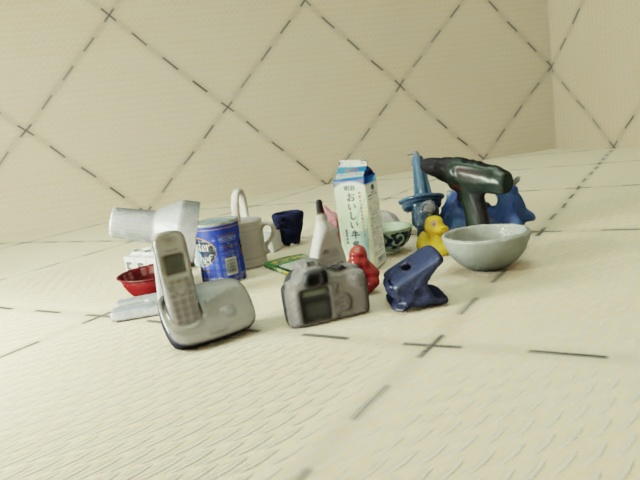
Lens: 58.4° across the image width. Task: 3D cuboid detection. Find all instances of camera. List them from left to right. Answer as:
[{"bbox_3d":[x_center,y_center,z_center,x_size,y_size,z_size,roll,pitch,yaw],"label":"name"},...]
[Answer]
[{"bbox_3d":[-0.004,0.075,0.979,0.143,0.101,0.136,-11,11,-15],"label":"camera"}]

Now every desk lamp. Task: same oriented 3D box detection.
[{"bbox_3d":[-0.318,0.033,1.119,0.203,0.214,0.117,-10,11,-10],"label":"desk lamp"}]

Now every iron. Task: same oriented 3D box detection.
[{"bbox_3d":[0.388,-0.083,1.417,0.257,0.141,0.119,2,15,41],"label":"iron"}]

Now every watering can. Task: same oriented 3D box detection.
[{"bbox_3d":[-0.199,-0.029,1.410,0.173,0.194,0.100,-10,11,-11],"label":"watering can"}]

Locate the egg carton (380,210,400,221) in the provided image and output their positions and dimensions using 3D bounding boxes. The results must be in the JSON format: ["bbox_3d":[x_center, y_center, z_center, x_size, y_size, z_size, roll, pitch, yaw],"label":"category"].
[{"bbox_3d":[0.139,-0.039,1.555,0.150,0.069,0.107,-9,11,-7],"label":"egg carton"}]

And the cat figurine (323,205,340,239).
[{"bbox_3d":[0.032,-0.034,1.480,0.067,0.118,0.128,-6,11,11],"label":"cat figurine"}]

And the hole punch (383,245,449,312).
[{"bbox_3d":[0.155,0.062,0.960,0.101,0.091,0.108,-8,11,-3],"label":"hole punch"}]

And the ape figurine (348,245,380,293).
[{"bbox_3d":[0.071,0.055,1.057,0.077,0.092,0.076,-4,11,17],"label":"ape figurine"}]

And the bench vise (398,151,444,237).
[{"bbox_3d":[0.276,-0.119,1.476,0.122,0.220,0.207,-11,11,-15],"label":"bench vise"}]

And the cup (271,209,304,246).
[{"bbox_3d":[-0.090,-0.030,1.606,0.091,0.095,0.118,-4,12,20],"label":"cup"}]

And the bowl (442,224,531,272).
[{"bbox_3d":[0.323,0.019,1.112,0.167,0.075,0.167,-7,11,2],"label":"bowl"}]

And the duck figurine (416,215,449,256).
[{"bbox_3d":[0.258,-0.014,1.297,0.078,0.086,0.104,-12,12,-23],"label":"duck figurine"}]

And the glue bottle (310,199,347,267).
[{"bbox_3d":[0.011,0.004,1.146,0.078,0.173,0.037,-14,12,-28],"label":"glue bottle"}]

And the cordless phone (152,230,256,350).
[{"bbox_3d":[-0.189,0.070,0.913,0.148,0.185,0.093,-14,13,-31],"label":"cordless phone"}]

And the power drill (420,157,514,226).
[{"bbox_3d":[0.332,-0.090,1.315,0.076,0.208,0.228,-18,15,-42],"label":"power drill"}]
